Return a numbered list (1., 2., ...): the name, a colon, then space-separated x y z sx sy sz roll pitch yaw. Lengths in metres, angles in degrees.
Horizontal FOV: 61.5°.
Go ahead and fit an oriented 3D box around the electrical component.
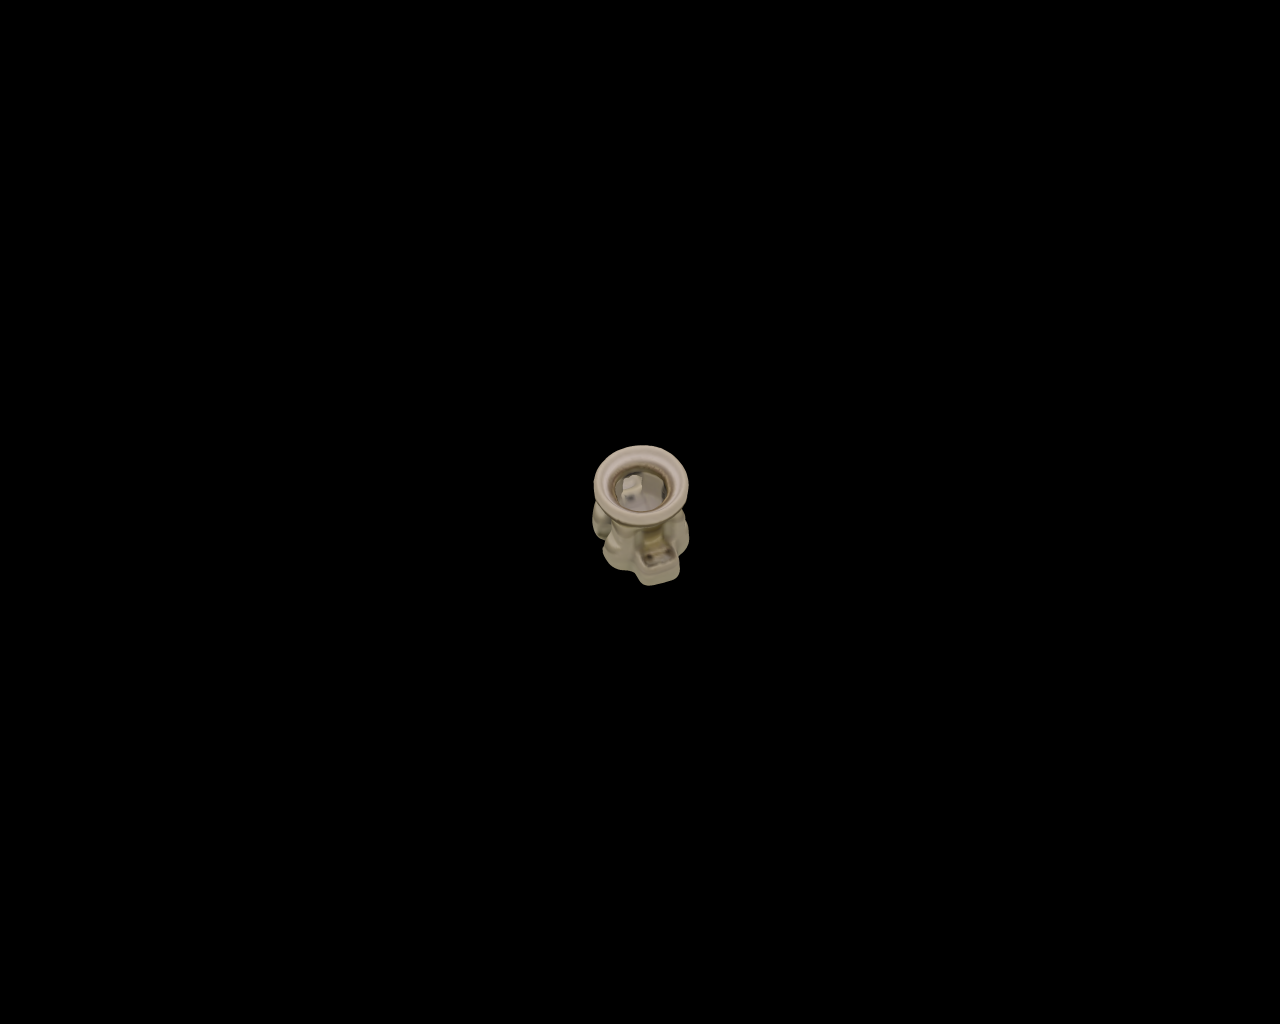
1. electrical component: 0.001 -0.003 0.650 0.058 0.078 0.056 -15 -36 -11
